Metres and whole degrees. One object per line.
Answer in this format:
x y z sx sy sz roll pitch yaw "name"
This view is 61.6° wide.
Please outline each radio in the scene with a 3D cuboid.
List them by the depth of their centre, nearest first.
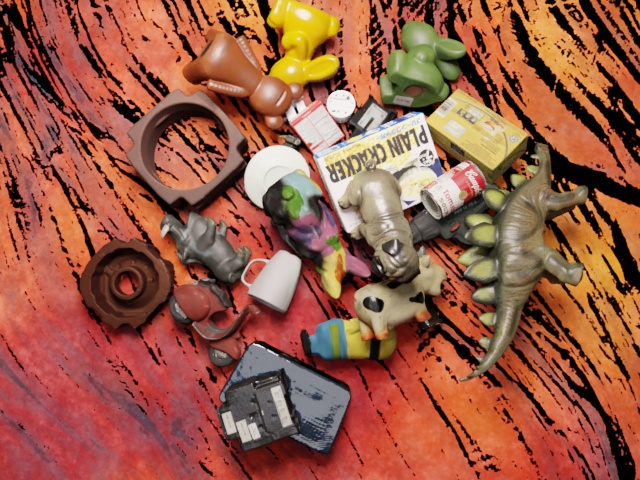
-0.061 0.291 1.016 0.230 0.073 0.131 26 85 2 "radio"

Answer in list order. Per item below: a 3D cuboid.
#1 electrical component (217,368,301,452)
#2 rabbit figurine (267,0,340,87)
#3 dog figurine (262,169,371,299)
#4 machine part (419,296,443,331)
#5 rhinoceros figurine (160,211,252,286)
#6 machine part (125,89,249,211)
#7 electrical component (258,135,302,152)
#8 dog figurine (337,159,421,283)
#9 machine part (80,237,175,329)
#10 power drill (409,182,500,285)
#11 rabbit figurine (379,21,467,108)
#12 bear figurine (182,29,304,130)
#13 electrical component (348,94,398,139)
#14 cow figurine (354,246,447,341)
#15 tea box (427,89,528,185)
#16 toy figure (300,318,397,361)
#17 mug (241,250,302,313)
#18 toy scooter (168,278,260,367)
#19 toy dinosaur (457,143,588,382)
-0.112 0.302 0.951 0.134 0.058 0.115 -17 84 2 "electrical component"
-0.038 -0.370 1.070 0.162 0.122 0.173 22 100 -6 "rabbit figurine"
-0.002 -0.003 0.994 0.108 0.191 0.219 -35 70 -8 "dog figurine"
0.188 0.110 1.044 0.084 0.039 0.139 -29 83 -10 "machine part"
-0.224 0.010 1.049 0.190 0.073 0.112 38 97 3 "rhinoceros figurine"
-0.256 -0.174 1.056 0.201 0.087 0.201 -43 84 -3 "machine part"
-0.074 -0.160 1.070 0.102 0.045 0.078 -35 83 -1 "electrical component"
0.113 -0.035 0.916 0.121 0.191 0.172 -23 115 -1 "dog figurine"
-0.372 0.084 1.050 0.179 0.056 0.179 0 85 3 "machine part"
0.281 0.008 1.036 0.232 0.086 0.207 -39 78 -5 "power drill"
0.202 -0.357 1.049 0.159 0.121 0.170 7 70 5 "rabbit figurine"
-0.141 -0.303 1.022 0.195 0.132 0.120 31 88 -33 "bear figurine"
0.095 -0.221 1.070 0.075 0.048 0.119 32 87 4 "electrical component"
0.146 0.091 0.967 0.195 0.085 0.127 -20 91 -26 "cow figurine"
0.297 -0.198 1.028 0.098 0.068 0.170 -43 66 -2 "tea box"
0.055 0.190 1.019 0.180 0.082 0.089 -10 96 -4 "toy figure"
-0.090 0.071 1.038 0.110 0.080 0.107 27 75 11 "mug"
-0.193 0.139 1.023 0.135 0.075 0.184 -41 87 11 "toy scooter"
0.348 0.027 0.944 0.199 0.105 0.471 11 70 10 "toy dinosaur"
